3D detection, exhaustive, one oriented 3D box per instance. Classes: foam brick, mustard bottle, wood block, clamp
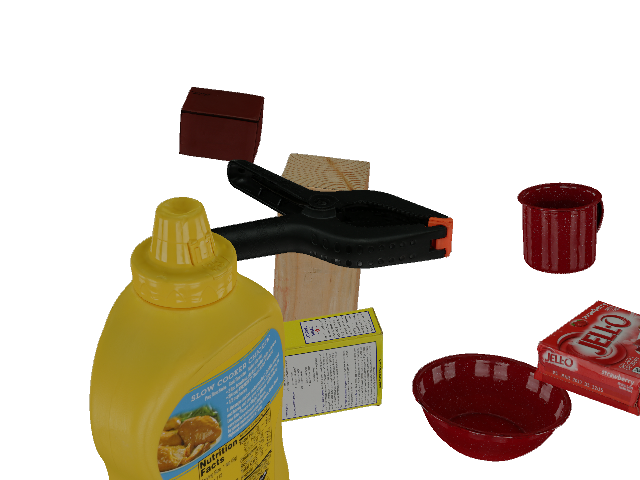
[{"bbox_3d":[-0.098,-0.115,1.067,0.078,0.051,0.053,8,35,2],"label":"foam brick"},{"bbox_3d":[-0.053,0.070,0.447,0.058,0.192,0.096,22,37,31],"label":"mustard bottle"},{"bbox_3d":[-0.001,0.020,1.166,0.090,0.206,0.090,7,25,5],"label":"wood block"},{"bbox_3d":[-0.003,-0.019,0.829,0.210,0.036,0.164,3,29,6],"label":"clamp"}]

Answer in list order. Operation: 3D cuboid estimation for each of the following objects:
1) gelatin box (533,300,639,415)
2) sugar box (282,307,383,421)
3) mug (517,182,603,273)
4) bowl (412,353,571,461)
[{"bbox_3d":[0.193,0.074,0.694,0.073,0.030,0.089,19,27,36],"label":"gelatin box"},{"bbox_3d":[-0.032,0.120,0.972,0.176,0.093,0.048,-7,36,-6],"label":"sugar box"},{"bbox_3d":[0.282,-0.017,1.225,0.117,0.081,0.093,-20,26,-34],"label":"mug"},{"bbox_3d":[0.173,0.178,1.097,0.162,0.055,0.162,3,23,-1],"label":"bowl"}]
